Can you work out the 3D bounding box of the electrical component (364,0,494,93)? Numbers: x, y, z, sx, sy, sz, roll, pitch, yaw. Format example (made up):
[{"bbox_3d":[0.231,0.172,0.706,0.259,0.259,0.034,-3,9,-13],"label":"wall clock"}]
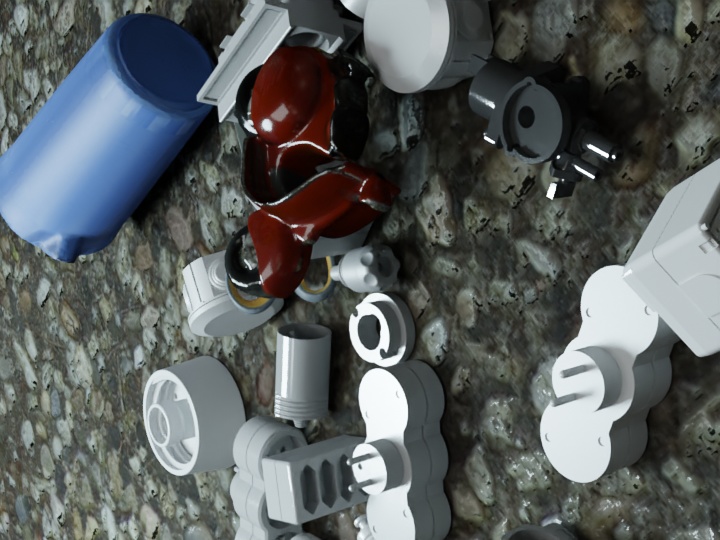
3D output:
[{"bbox_3d":[0.044,-0.156,0.701,0.080,0.051,0.080,13,107,48],"label":"electrical component"}]

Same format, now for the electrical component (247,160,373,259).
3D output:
[{"bbox_3d":[-0.040,-0.056,0.813,0.096,0.062,0.061,50,131,32],"label":"electrical component"}]

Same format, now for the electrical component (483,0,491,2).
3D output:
[{"bbox_3d":[0.067,-0.204,0.672,0.040,0.040,0.078,-37,69,47],"label":"electrical component"}]

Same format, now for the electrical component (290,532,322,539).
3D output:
[{"bbox_3d":[-0.024,0.248,0.870,0.081,0.043,0.043,16,109,47],"label":"electrical component"}]

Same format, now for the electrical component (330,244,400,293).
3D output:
[{"bbox_3d":[0.000,0.000,0.798,0.061,0.035,0.035,-8,92,53],"label":"electrical component"}]

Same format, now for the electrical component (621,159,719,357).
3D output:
[{"bbox_3d":[0.181,-0.012,0.540,0.061,0.096,0.061,46,137,-5],"label":"electrical component"}]

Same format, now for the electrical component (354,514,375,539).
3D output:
[{"bbox_3d":[0.022,0.217,0.811,0.078,0.040,0.040,48,131,33],"label":"electrical component"}]

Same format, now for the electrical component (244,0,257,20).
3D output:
[{"bbox_3d":[-0.071,-0.210,0.841,0.061,0.035,0.035,-23,80,52],"label":"electrical component"}]

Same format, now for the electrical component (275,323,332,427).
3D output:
[{"bbox_3d":[-0.046,0.087,0.863,0.043,0.043,0.081,20,112,47],"label":"electrical component"}]

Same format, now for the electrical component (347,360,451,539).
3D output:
[{"bbox_3d":[0.020,0.138,0.770,0.052,0.074,0.138,5,101,50],"label":"electrical component"}]

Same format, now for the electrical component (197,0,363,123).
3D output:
[{"bbox_3d":[-0.064,-0.166,0.808,0.121,0.079,0.063,-41,50,49],"label":"electrical component"}]

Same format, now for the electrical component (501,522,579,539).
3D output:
[{"bbox_3d":[0.085,0.219,0.622,0.105,0.186,0.060,39,125,38],"label":"electrical component"}]

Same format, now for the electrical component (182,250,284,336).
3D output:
[{"bbox_3d":[-0.108,0.020,0.896,0.080,0.080,0.051,-42,60,46],"label":"electrical component"}]

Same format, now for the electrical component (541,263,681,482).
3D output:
[{"bbox_3d":[0.136,0.061,0.617,0.052,0.074,0.138,36,123,40],"label":"electrical component"}]

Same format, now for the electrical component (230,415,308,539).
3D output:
[{"bbox_3d":[-0.087,0.191,0.925,0.074,0.052,0.138,15,109,48],"label":"electrical component"}]

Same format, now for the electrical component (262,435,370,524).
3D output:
[{"bbox_3d":[-0.041,0.160,0.841,0.076,0.083,0.047,-4,94,50],"label":"electrical component"}]

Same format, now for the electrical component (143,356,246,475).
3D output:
[{"bbox_3d":[-0.161,0.138,0.996,0.108,0.060,0.108,12,106,48],"label":"electrical component"}]

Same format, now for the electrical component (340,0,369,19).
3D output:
[{"bbox_3d":[0.021,-0.212,0.723,0.043,0.043,0.081,60,136,23],"label":"electrical component"}]
